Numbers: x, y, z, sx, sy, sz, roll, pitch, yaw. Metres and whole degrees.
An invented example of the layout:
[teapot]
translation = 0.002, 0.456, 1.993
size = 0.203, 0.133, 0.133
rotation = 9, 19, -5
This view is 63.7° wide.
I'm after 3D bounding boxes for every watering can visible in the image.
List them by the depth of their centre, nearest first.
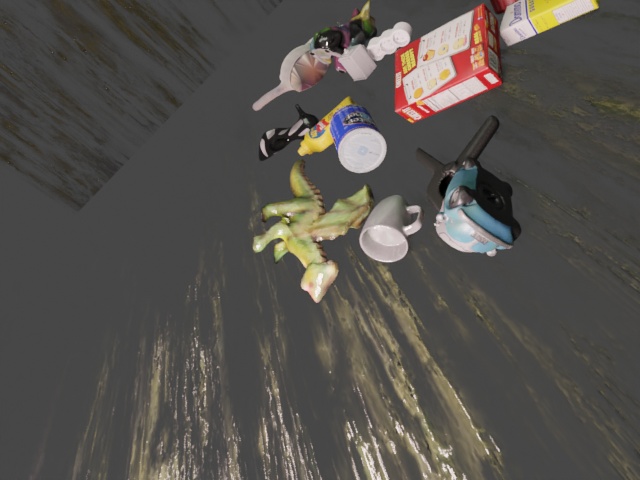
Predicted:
[watering can]
translation = -0.090, -0.550, 1.734
size = 0.346, 0.103, 0.228
rotation = -48, 30, 7

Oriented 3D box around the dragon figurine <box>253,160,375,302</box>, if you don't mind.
[dragon figurine]
translation = 0.003, -0.054, 1.070
size = 0.242, 0.120, 0.420
rotation = -8, 48, 25
